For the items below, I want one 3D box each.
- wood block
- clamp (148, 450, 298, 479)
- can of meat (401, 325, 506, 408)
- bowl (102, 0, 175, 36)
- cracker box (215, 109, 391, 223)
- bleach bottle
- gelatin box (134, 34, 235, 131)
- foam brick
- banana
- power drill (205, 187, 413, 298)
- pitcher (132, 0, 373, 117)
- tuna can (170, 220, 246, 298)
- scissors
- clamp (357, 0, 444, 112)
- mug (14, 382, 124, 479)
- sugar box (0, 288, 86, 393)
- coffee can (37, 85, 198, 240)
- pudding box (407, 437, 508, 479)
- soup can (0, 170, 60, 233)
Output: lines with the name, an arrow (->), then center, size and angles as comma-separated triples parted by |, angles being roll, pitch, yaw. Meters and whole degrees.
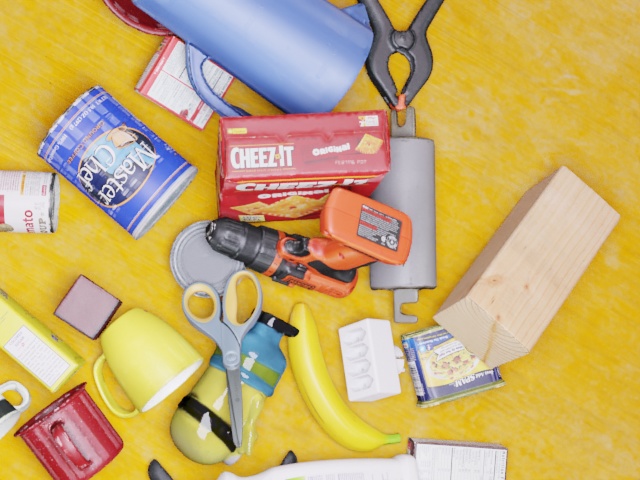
wood block -> 0.229, 0.029, 1.174 | 0.090, 0.091, 0.205 | 41, 64, -3
clamp -> -0.109, 0.325, 1.143 | 0.164, 0.036, 0.210 | 3, 63, -3
can of meat -> 0.148, 0.135, 1.204 | 0.102, 0.057, 0.084 | -15, 86, -9
bowl -> -0.175, -0.309, 1.182 | 0.162, 0.055, 0.162 | -4, 105, -16
cracker box -> -0.026, -0.072, 1.116 | 0.164, 0.214, 0.072 | -4, 81, -8
bleach bottle -> -0.018, 0.276, 1.133 | 0.250, 0.068, 0.102 | 7, 64, -20
gelatin box -> -0.150, -0.174, 1.184 | 0.089, 0.030, 0.073 | 31, 90, -30
foam brick -> -0.249, 0.073, 1.151 | 0.053, 0.078, 0.051 | 34, 82, -6
banana -> 0.010, 0.167, 1.198 | 0.069, 0.037, 0.198 | -37, 95, -37
power drill -> -0.007, 0.001, 1.114 | 0.184, 0.188, 0.057 | 19, 68, -25
pitcher -> -0.079, -0.225, 1.136 | 0.242, 0.145, 0.149 | 31, 46, -18
tuna can -> -0.124, 0.022, 1.190 | 0.086, 0.034, 0.086 | 0, 86, -7
scissors -> -0.110, 0.118, 1.118 | 0.096, 0.016, 0.201 | 6, 58, 7
clamp -> 0.101, -0.235, 1.232 | 0.120, 0.039, 0.171 | -8, 92, -1
mug -> -0.260, 0.211, 1.123 | 0.093, 0.117, 0.081 | -36, 96, -12
sugar box -> -0.331, 0.088, 1.132 | 0.176, 0.093, 0.048 | 44, 82, -3
coffee can -> -0.217, -0.083, 1.151 | 0.140, 0.103, 0.103 | 41, 83, -3
pudding box -> 0.153, 0.273, 1.205 | 0.113, 0.039, 0.090 | 6, 84, -8
soup can -> -0.336, -0.042, 1.152 | 0.102, 0.068, 0.068 | 2, 86, -7
